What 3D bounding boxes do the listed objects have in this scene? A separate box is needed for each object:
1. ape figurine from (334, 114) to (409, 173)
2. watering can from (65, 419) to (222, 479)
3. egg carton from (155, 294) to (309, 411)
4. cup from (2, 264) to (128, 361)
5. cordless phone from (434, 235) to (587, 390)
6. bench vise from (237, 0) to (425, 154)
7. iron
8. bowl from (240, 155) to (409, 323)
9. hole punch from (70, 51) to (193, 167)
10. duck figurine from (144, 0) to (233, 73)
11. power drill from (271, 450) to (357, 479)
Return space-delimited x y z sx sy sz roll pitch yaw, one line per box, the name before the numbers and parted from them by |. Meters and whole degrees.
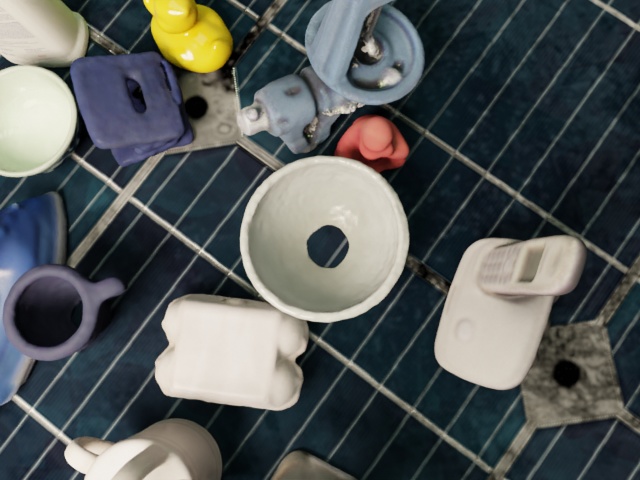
ape figurine | 0.055 -0.100 0.596 0.077 0.092 0.076 12 82 4
watering can | -0.147 0.224 0.504 0.172 0.194 0.101 5 82 3
egg carton | -0.088 0.112 0.581 0.150 0.069 0.107 6 82 3
cup | -0.240 0.068 0.581 0.118 0.095 0.091 -24 81 -1
cordless phone | 0.174 0.064 0.520 0.094 0.185 0.148 17 82 5
bench vise | 0.021 -0.163 0.542 0.121 0.220 0.207 40 85 7
iron | -0.345 0.056 0.563 0.118 0.141 0.258 20 83 5
bowl | 0.005 0.002 0.592 0.167 0.075 0.167 0 81 2
hole punch | -0.198 -0.148 0.613 0.101 0.091 0.108 -20 81 -1
duck figurine | -0.147 -0.238 0.627 0.104 0.086 0.077 35 84 7
power drill | -0.012 0.249 0.488 0.229 0.208 0.076 25 83 6
